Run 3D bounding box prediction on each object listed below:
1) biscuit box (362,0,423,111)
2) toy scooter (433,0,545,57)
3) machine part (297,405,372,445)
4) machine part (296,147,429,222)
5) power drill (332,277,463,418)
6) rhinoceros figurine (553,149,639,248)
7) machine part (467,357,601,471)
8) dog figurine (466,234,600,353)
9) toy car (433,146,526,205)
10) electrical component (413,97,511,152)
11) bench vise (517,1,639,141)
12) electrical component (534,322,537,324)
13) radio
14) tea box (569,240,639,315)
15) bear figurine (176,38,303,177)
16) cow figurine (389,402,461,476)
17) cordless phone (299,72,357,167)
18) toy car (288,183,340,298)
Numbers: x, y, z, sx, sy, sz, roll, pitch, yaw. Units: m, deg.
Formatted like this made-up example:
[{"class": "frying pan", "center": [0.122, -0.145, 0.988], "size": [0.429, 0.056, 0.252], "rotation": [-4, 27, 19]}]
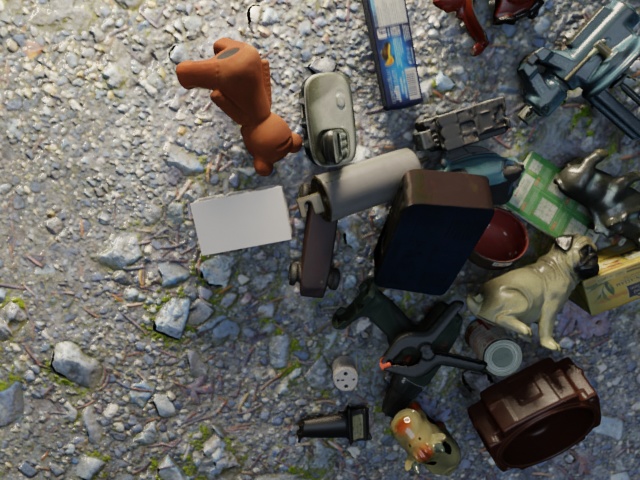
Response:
[{"class": "biscuit box", "center": [0.113, -0.308, 0.848], "size": [0.059, 0.063, 0.202], "rotation": [-12, 102, 1]}, {"class": "toy scooter", "center": [0.272, -0.365, 0.834], "size": [0.184, 0.075, 0.135], "rotation": [-14, 101, 5]}, {"class": "machine part", "center": [0.025, 0.346, 0.995], "size": [0.139, 0.039, 0.084], "rotation": [-8, 110, -1]}, {"class": "machine part", "center": [0.075, -0.090, 0.859], "size": [0.243, 0.079, 0.079], "rotation": [-19, 102, -17]}, {"class": "power drill", "center": [0.122, 0.180, 0.942], "size": [0.207, 0.086, 0.232], "rotation": [38, 99, -3]}, {"class": "rhinoceros figurine", "center": [0.478, -0.063, 0.884], "size": [0.190, 0.073, 0.112], "rotation": [37, 77, -6]}, {"class": "machine part", "center": [0.370, 0.304, 0.922], "size": [0.201, 0.087, 0.201], "rotation": [-29, 135, 4]}, {"class": "dog figurine", "center": [0.336, 0.058, 0.850], "size": [0.172, 0.121, 0.190], "rotation": [25, 87, -26]}, {"class": "toy car", "center": [0.240, -0.104, 0.871], "size": [0.162, 0.109, 0.103], "rotation": [-18, 60, -2]}, {"class": "electrical component", "center": [0.217, -0.177, 0.851], "size": [0.134, 0.115, 0.058], "rotation": [-17, 97, 3]}, {"class": "bench vise", "center": [0.439, -0.235, 0.841], "size": [0.240, 0.129, 0.223], "rotation": [41, 97, -1]}, {"class": "electrical component", "center": [0.394, 0.100, 0.936], "size": [0.021, 0.063, 0.094], "rotation": [29, 99, 7]}, {"class": "radio", "center": [0.167, -0.005, 0.841], "size": [0.131, 0.073, 0.229], "rotation": [7, 141, -5]}, {"class": "tea box", "center": [0.510, 0.056, 0.913], "size": [0.170, 0.098, 0.068], "rotation": [-21, 102, 5]}, {"class": "bear figurine", "center": [-0.116, -0.208, 0.853], "size": [0.120, 0.132, 0.195], "rotation": [-46, 135, -25]}, {"class": "cow figurine", "center": [0.180, 0.348, 0.919], "size": [0.085, 0.127, 0.194], "rotation": [-42, 128, 2]}, {"class": "cordless phone", "center": [0.009, -0.180, 0.811], "size": [0.089, 0.184, 0.146], "rotation": [-5, 102, 4]}, {"class": "toy car", "center": [-0.002, -0.003, 0.914], "size": [0.089, 0.053, 0.202], "rotation": [6, 98, -13]}]
